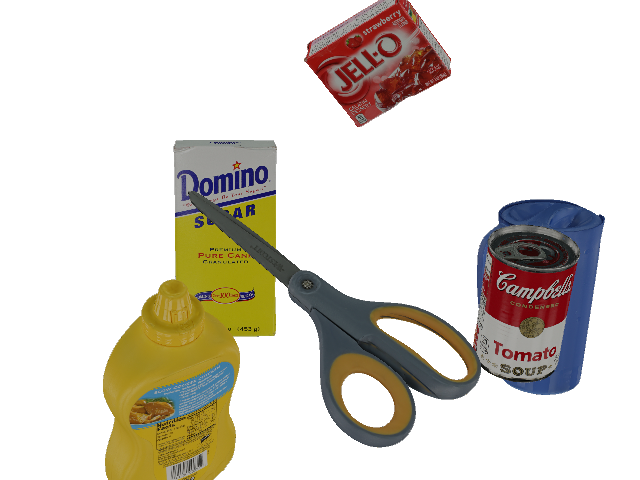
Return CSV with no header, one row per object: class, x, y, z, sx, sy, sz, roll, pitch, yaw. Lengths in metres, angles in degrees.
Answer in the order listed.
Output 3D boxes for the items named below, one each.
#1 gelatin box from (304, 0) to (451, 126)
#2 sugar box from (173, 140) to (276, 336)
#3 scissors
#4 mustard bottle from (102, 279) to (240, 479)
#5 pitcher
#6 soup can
gelatin box,0.044,-0.138,0.815,0.089,0.073,0.030,-27,31,26
sugar box,-0.086,-0.002,0.968,0.093,0.176,0.048,-1,15,-5
scissors,-0.010,0.044,0.591,0.202,0.096,0.016,25,-35,13
mustard bottle,-0.103,0.102,0.740,0.096,0.192,0.058,-18,48,-26
pitcher,0.285,0.076,1.397,0.149,0.243,0.144,6,20,16
soup can,0.155,0.048,0.814,0.068,0.102,0.068,3,29,-2
